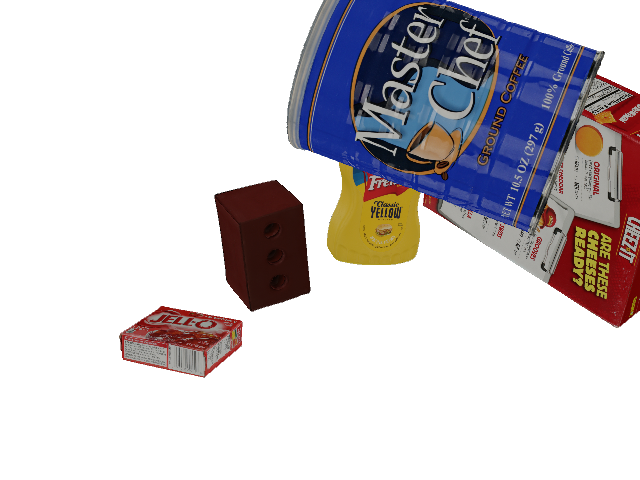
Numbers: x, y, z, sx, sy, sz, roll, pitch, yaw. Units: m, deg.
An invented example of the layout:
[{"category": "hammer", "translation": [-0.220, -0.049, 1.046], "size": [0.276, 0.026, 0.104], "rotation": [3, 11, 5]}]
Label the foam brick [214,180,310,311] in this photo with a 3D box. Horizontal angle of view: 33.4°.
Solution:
[{"category": "foam brick", "translation": [-0.043, 0.003, 0.804], "size": [0.053, 0.078, 0.051], "rotation": [-17, 31, -19]}]

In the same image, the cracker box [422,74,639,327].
[{"category": "cracker box", "translation": [0.187, -0.057, 0.858], "size": [0.072, 0.164, 0.214], "rotation": [-28, 47, -33]}]

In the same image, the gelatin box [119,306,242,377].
[{"category": "gelatin box", "translation": [-0.127, 0.090, 0.975], "size": [0.089, 0.030, 0.073], "rotation": [9, 20, 22]}]

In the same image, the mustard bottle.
[{"category": "mustard bottle", "translation": [0.065, -0.070, 1.099], "size": [0.096, 0.192, 0.058], "rotation": [1, 25, -15]}]

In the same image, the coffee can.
[{"category": "coffee can", "translation": [0.066, -0.075, 0.570], "size": [0.140, 0.103, 0.102], "rotation": [21, 4, 10]}]
